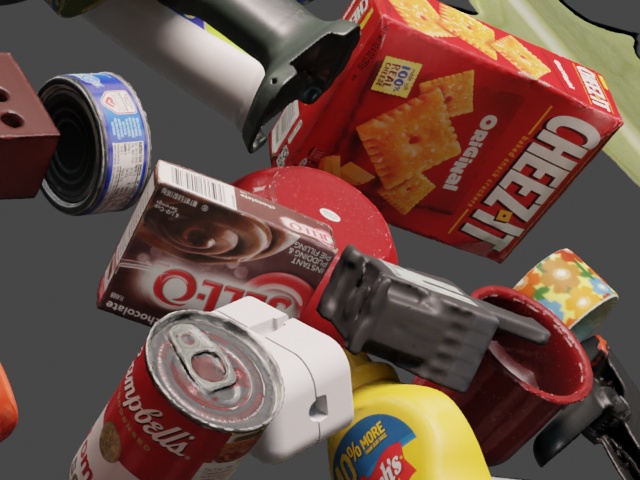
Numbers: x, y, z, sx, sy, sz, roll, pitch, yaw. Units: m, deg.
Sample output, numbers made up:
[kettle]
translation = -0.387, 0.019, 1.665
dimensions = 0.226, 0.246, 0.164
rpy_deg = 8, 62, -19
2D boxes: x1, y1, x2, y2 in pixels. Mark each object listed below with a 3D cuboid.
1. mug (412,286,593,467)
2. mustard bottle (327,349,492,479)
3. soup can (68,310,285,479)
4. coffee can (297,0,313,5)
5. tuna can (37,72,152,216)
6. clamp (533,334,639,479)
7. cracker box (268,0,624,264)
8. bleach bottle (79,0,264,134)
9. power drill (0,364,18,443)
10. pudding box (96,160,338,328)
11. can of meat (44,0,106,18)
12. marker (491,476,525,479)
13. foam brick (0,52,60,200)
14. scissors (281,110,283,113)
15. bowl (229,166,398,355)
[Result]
[mug]
translation = 0.102, 0.082, 0.680
dimensions = 0.117, 0.082, 0.093
rpy_deg = 39, 34, 6
[mustard bottle]
translation = 0.050, 0.134, 0.555
dimensions = 0.058, 0.096, 0.192
rpy_deg = 3, 44, -32
[soup can]
translation = -0.069, 0.091, 0.500
dimensions = 0.068, 0.102, 0.068
rpy_deg = 23, 35, -18
[coffee can]
translation = -0.060, -0.291, 0.990
dimensions = 0.140, 0.103, 0.103
rpy_deg = 15, 38, -28
[tuna can]
translation = -0.140, -0.057, 0.641
dimensions = 0.033, 0.086, 0.086
rpy_deg = -11, 54, -44
[clamp]
translation = 0.205, 0.133, 0.749
dimensions = 0.120, 0.039, 0.171
rpy_deg = 42, 31, -6
[cracker box]
translation = 0.091, -0.083, 0.805
dimensions = 0.213, 0.164, 0.072
rpy_deg = 19, 38, -22
[bleach bottle]
translation = -0.135, -0.181, 0.825
dimensions = 0.251, 0.068, 0.102
rpy_deg = 30, 40, -2
[power drill]
translation = -0.103, 0.130, 0.416
dimensions = 0.188, 0.057, 0.184
rpy_deg = 43, 57, 18
[pudding box]
translation = -0.059, 0.015, 0.614
dimensions = 0.113, 0.090, 0.039
rpy_deg = 23, 23, -16
[can of meat]
translation = -0.174, -0.217, 0.766
dimensions = 0.102, 0.057, 0.084
rpy_deg = -38, 78, -26
[marker]
translation = 0.103, 0.152, 0.650
dimensions = 0.120, 0.020, 0.020
rpy_deg = 13, 39, -29
[foam brick]
translation = -0.199, -0.068, 0.633
dimensions = 0.052, 0.051, 0.078
rpy_deg = -7, 51, -45
[scissors]
translation = -0.025, -0.150, 0.923
dimensions = 0.096, 0.016, 0.202
rpy_deg = -8, 52, -46
[bowl]
translation = -0.005, 0.001, 0.716
dimensions = 0.162, 0.055, 0.162
rpy_deg = 23, 35, -17
